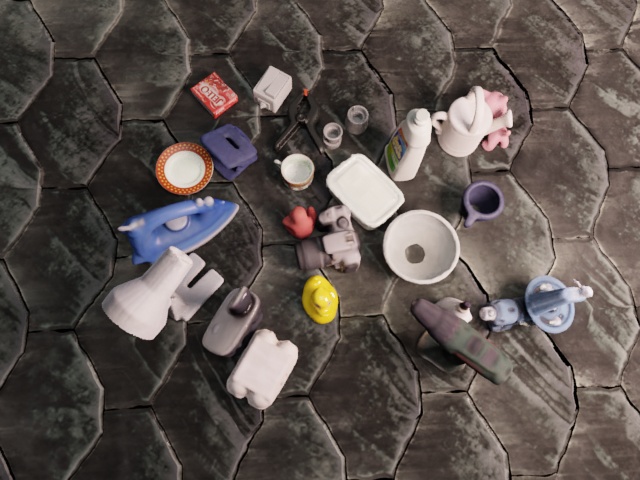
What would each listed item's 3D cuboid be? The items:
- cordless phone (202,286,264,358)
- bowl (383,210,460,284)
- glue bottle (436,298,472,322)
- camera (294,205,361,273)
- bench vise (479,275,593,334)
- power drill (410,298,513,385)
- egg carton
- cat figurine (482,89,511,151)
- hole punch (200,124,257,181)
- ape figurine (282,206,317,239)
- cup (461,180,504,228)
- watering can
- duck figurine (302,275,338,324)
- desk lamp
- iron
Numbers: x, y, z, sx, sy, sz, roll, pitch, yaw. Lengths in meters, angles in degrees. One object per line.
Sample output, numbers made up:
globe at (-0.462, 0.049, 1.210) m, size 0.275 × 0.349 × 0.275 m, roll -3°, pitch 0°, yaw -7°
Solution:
cordless phone at (-0.180, 0.159, 1.146) m, size 0.094 × 0.185 × 0.148 m, roll 26°, pitch 75°, yaw 5°
bowl at (0.217, 0.022, 1.261) m, size 0.167 × 0.075 × 0.167 m, roll 1°, pitch 74°, yaw -2°
glue bottle at (0.280, 0.148, 1.177) m, size 0.037 × 0.173 × 0.078 m, roll -34°, pitch 78°, yaw -11°
camera at (0.011, 0.004, 1.243) m, size 0.137 × 0.101 × 0.143 m, roll -13°, pitch 75°, yaw -6°
bench vise at (0.442, 0.143, 1.161) m, size 0.207 × 0.220 × 0.121 m, roll -25°, pitch 76°, yaw -9°
power drill at (0.261, 0.206, 1.141) m, size 0.229 × 0.208 × 0.076 m, roll 33°, pitch 75°, yaw 7°
egg carton at (-0.117, 0.266, 1.179) m, size 0.107 × 0.069 × 0.150 m, roll 27°, pitch 75°, yaw 5°
cat figurine at (0.409, -0.289, 1.336) m, size 0.067 × 0.118 × 0.128 m, roll -17°, pitch 75°, yaw -7°
hole punch at (-0.206, -0.210, 1.299) m, size 0.101 × 0.091 × 0.108 m, roll -43°, pitch 80°, yaw -13°
ape figurine at (-0.044, -0.046, 1.259) m, size 0.078 × 0.092 × 0.076 m, roll -3°, pitch 74°, yaw -3°
cup at (0.347, -0.065, 1.281) m, size 0.091 × 0.095 × 0.118 m, roll 33°, pitch 75°, yaw 7°
watering can at (0.342, -0.274, 1.289) m, size 0.173 × 0.194 × 0.101 m, roll -17°, pitch 75°, yaw -7°
duck figurine at (0.001, 0.122, 1.217) m, size 0.077 × 0.086 × 0.104 m, roll -13°, pitch 75°, yaw -6°
desk lamp at (-0.310, 0.100, 1.142) m, size 0.118 × 0.213 × 0.203 m, roll 39°, pitch 76°, yaw 9°
iron at (-0.300, -0.046, 1.222) m, size 0.258 × 0.141 × 0.118 m, roll -24°, pitch 76°, yaw -9°
